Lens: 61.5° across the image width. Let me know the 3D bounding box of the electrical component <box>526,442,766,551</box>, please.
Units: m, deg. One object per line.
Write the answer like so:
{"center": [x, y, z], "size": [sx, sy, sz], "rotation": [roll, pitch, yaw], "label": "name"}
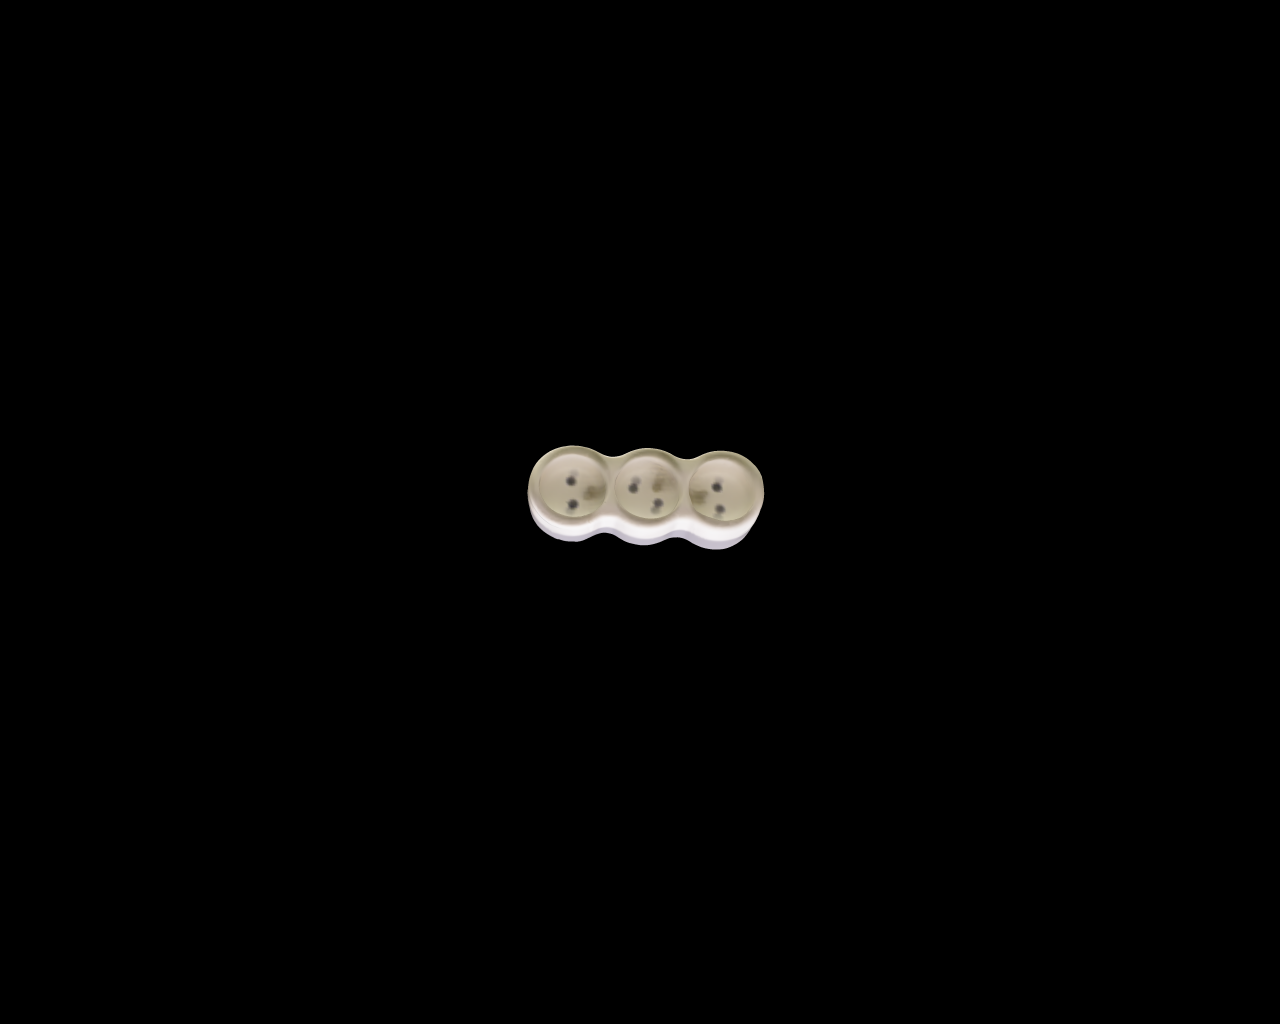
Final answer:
{"center": [0.001, -0.003, 0.650], "size": [0.138, 0.052, 0.073], "rotation": [2, -19, -7], "label": "electrical component"}
